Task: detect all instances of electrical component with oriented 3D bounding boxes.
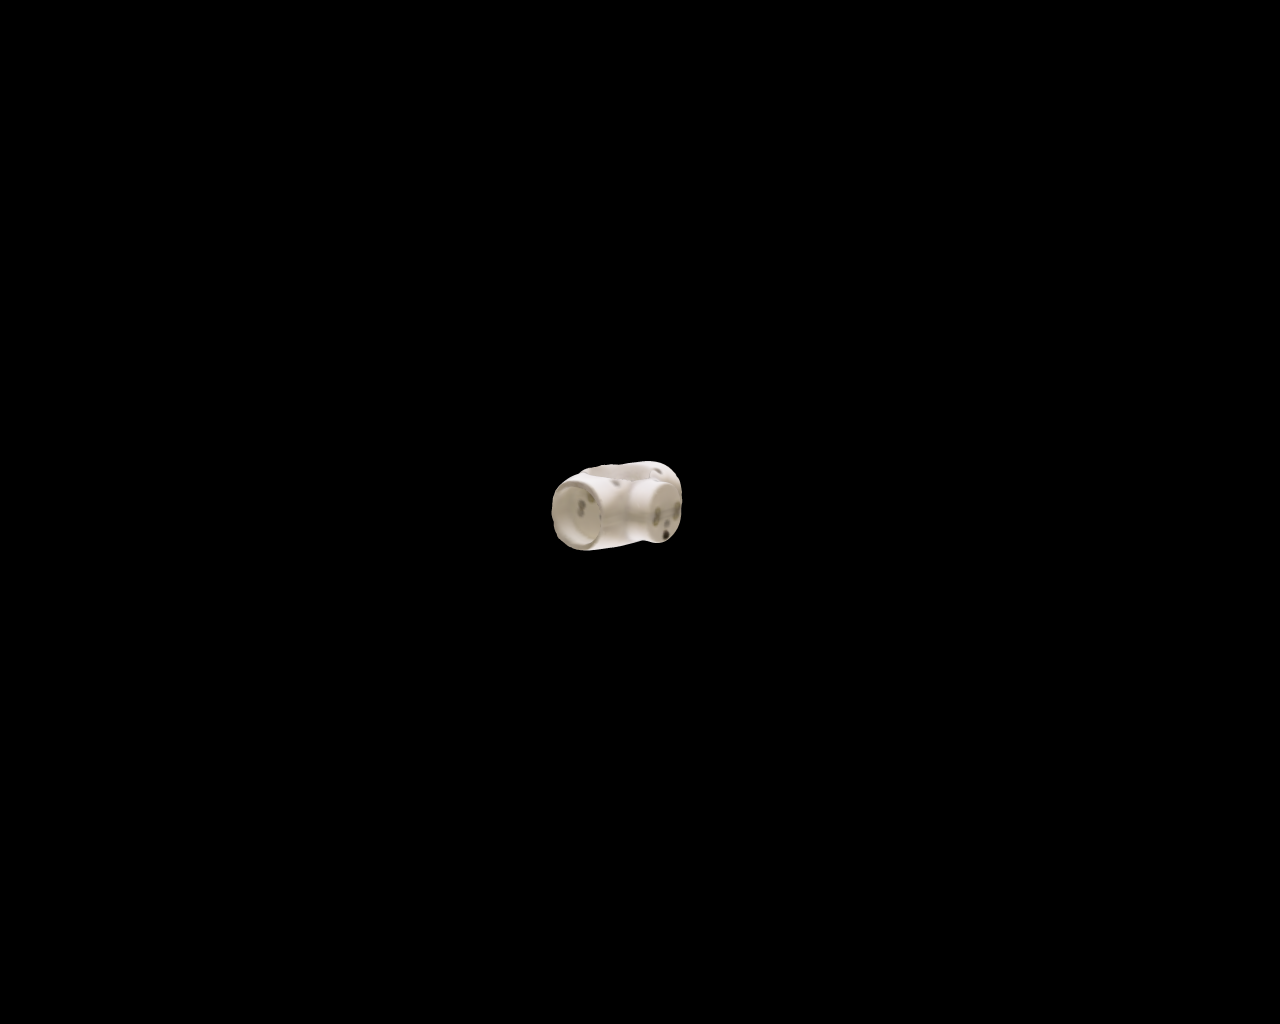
[{"bbox_3d":[0.001,-0.003,0.650,0.079,0.044,0.077,11,17,38],"label":"electrical component"}]
